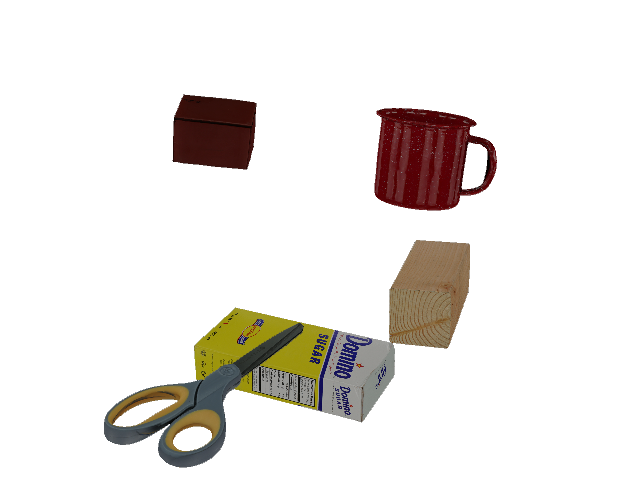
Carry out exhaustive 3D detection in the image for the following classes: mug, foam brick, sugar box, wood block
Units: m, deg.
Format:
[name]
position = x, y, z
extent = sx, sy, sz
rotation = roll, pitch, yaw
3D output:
[mug]
position = 0.106, -0.074, 0.995
extent = 0.117, 0.081, 0.093
rotation = 9, 15, 14
[foam brick]
position = -0.105, -0.109, 1.069
extent = 0.078, 0.051, 0.053
rotation = 6, 34, 1
[sugar box]
position = -0.024, 0.117, 1.035
extent = 0.176, 0.048, 0.093
rotation = 8, 25, 21
[wood block]
position = 0.169, 0.077, 1.627
extent = 0.091, 0.090, 0.205
rotation = 5, 21, 14

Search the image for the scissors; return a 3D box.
[scissors]
position = -0.065, 0.116, 0.807
extent = 0.201, 0.016, 0.096
rotation = -19, 36, -34
